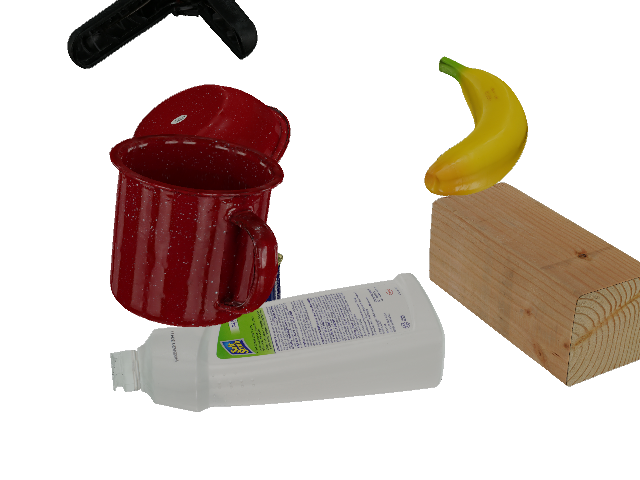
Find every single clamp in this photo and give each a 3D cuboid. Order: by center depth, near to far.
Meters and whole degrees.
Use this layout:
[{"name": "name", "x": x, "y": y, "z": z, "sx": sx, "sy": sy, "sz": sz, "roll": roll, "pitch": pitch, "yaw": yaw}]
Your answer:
[{"name": "clamp", "x": -0.082, "y": -0.166, "z": 0.708, "sx": 0.120, "sy": 0.039, "sz": 0.171, "roll": 9, "pitch": 46, "yaw": 12}]

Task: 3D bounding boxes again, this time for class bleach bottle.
[{"name": "bleach bottle", "x": -0.036, "y": 0.083, "z": 0.832, "sx": 0.250, "sy": 0.068, "sz": 0.102, "roll": -5, "pitch": 30, "yaw": -11}]

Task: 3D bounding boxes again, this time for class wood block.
[{"name": "wood block", "x": 0.194, "y": 0.032, "z": 0.968, "sx": 0.090, "sy": 0.090, "sz": 0.206, "roll": -15, "pitch": 31, "yaw": -25}]

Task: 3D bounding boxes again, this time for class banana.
[{"name": "banana", "x": 0.112, "y": -0.076, "z": 0.756, "sx": 0.069, "sy": 0.037, "sz": 0.197, "roll": 7, "pitch": 31, "yaw": 5}]

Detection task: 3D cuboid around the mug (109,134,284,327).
[{"name": "mug", "x": -0.063, "y": -0.001, "z": 0.576, "sx": 0.093, "sy": 0.081, "sz": 0.117, "roll": -12, "pitch": 30, "yaw": -43}]

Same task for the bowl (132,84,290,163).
[{"name": "bowl", "x": -0.110, "y": -0.086, "z": 0.927, "sx": 0.162, "sy": 0.055, "sz": 0.162, "roll": -19, "pitch": 36, "yaw": 15}]

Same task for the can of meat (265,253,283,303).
[{"name": "can of meat", "x": -0.092, "y": 0.058, "z": 1.142, "sx": 0.102, "sy": 0.084, "sz": 0.057, "roll": 3, "pitch": 16, "yaw": 9}]
